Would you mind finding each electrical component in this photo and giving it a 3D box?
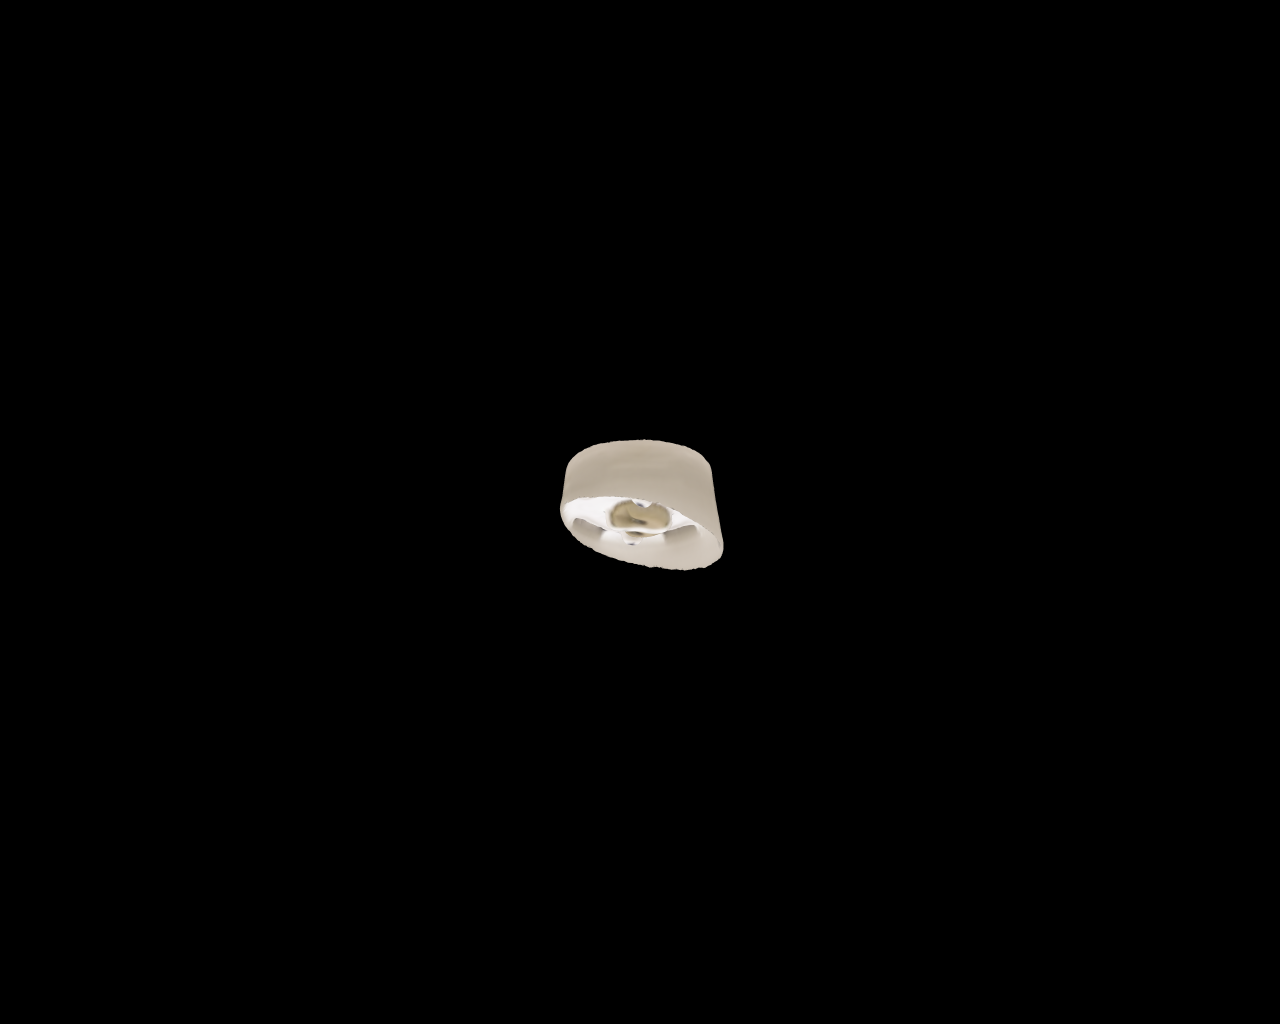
[{"bbox_3d":[0.001,-0.003,0.650,0.099,0.064,0.099,0,-24,0],"label":"electrical component"}]
